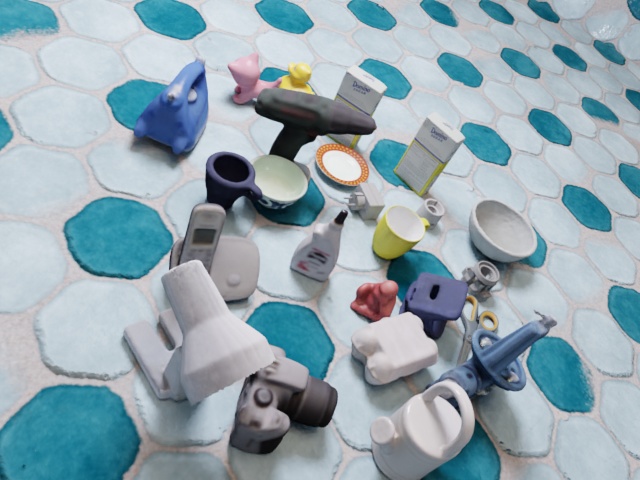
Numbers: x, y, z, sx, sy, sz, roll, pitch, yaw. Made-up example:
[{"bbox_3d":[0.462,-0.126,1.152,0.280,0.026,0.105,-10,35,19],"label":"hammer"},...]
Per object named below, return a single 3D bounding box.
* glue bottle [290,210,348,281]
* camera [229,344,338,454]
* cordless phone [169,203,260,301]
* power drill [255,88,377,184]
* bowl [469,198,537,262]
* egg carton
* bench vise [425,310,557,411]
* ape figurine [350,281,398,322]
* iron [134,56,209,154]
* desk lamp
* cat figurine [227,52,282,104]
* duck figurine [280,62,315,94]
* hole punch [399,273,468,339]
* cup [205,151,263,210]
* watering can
[{"bbox_3d":[0.009,0.004,1.004,0.078,0.173,0.037,21,46,-10],"label":"glue bottle"},{"bbox_3d":[-0.045,0.234,0.831,0.137,0.100,0.143,22,46,-9],"label":"camera"},{"bbox_3d":[-0.155,0.016,0.900,0.148,0.185,0.094,-1,53,-28],"label":"cordless phone"},{"bbox_3d":[-0.029,-0.202,1.135,0.230,0.208,0.075,21,46,-10],"label":"power drill"},{"bbox_3d":[0.396,-0.009,1.286,0.168,0.074,0.167,15,47,-16],"label":"bowl"},{"bbox_3d":[0.128,0.186,0.984,0.151,0.069,0.107,-12,59,-34],"label":"egg carton"},{"bbox_3d":[0.291,0.210,0.942,0.121,0.219,0.208,42,46,11],"label":"bench vise"},{"bbox_3d":[0.108,0.103,1.028,0.076,0.092,0.077,-5,55,-30],"label":"ape figurine"},{"bbox_3d":[-0.268,-0.292,1.134,0.119,0.141,0.258,22,46,-9],"label":"iron"},{"bbox_3d":[-0.169,0.138,0.769,0.118,0.213,0.203,-22,65,-39],"label":"desk lamp"},{"bbox_3d":[-0.146,-0.356,1.269,0.128,0.117,0.067,16,47,-14],"label":"cat figurine"},{"bbox_3d":[-0.046,-0.376,1.361,0.104,0.086,0.078,46,47,14],"label":"duck figurine"},{"bbox_3d":[0.213,0.114,1.074,0.101,0.091,0.109,31,45,0],"label":"hole punch"},{"bbox_3d":[-0.162,-0.093,1.053,0.117,0.095,0.092,36,45,5],"label":"cup"},{"bbox_3d":[0.153,0.278,0.831,0.173,0.194,0.100,-18,62,-37],"label":"watering can"}]
